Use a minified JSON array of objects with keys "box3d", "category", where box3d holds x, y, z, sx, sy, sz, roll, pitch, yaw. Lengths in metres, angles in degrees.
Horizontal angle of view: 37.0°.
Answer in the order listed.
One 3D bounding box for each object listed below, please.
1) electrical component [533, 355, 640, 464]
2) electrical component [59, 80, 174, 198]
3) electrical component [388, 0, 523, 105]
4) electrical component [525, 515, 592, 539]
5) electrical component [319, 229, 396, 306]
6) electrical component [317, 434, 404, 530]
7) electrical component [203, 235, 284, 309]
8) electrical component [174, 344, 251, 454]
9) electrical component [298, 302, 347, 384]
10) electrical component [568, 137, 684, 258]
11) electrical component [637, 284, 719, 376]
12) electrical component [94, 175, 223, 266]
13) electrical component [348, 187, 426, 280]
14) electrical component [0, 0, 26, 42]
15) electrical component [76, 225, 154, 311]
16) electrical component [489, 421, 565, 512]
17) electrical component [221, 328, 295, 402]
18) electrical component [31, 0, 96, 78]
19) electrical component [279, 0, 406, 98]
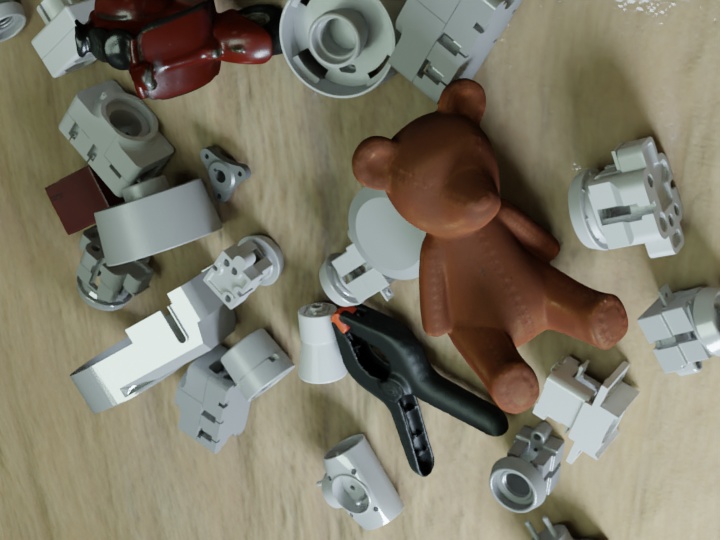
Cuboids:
[{"box3d":[0.170,0.102,0.821,0.064,0.042,0.081,32,128,23],"category":"electrical component"},{"box3d":[-0.219,-0.122,0.975,0.089,0.050,0.056,49,132,4],"category":"electrical component"},{"box3d":[0.063,-0.170,0.744,0.056,0.050,0.089,42,131,10],"category":"electrical component"},{"box3d":[0.166,0.239,0.895,0.077,0.044,0.079,-27,97,42],"category":"electrical component"},{"box3d":[0.000,0.000,0.886,0.055,0.048,0.066,-33,93,34],"category":"electrical component"},{"box3d":[-0.009,0.200,1.001,0.079,0.044,0.077,-24,98,41],"category":"electrical component"},{"box3d":[-0.100,-0.002,0.950,0.048,0.055,0.066,46,132,7],"category":"electrical component"},{"box3d":[-0.143,0.124,1.052,0.056,0.050,0.089,30,128,19],"category":"electrical component"},{"box3d":[-0.035,0.062,0.948,0.044,0.044,0.065,9,114,32],"category":"electrical component"},{"box3d":[0.178,-0.045,0.725,0.057,0.058,0.078,-11,107,37],"category":"electrical component"},{"box3d":[0.231,0.039,0.740,0.055,0.048,0.066,-22,100,49],"category":"electrical component"},{"box3d":[-0.182,-0.050,0.953,0.108,0.108,0.060,-11,101,39],"category":"electrical component"},{"box3d":[0.036,-0.037,0.836,0.080,0.051,0.080,17,123,28],"category":"electrical component"},{"box3d":[-0.344,-0.246,1.002,0.066,0.048,0.055,-41,80,42],"category":"electrical component"},{"box3d":[-0.245,0.003,1.057,0.078,0.058,0.057,39,128,11],"category":"electrical component"},{"box3d":[0.135,0.163,0.869,0.048,0.055,0.066,19,124,27],"category":"electrical component"},{"box3d":[-0.096,0.087,0.997,0.047,0.055,0.055,52,132,6],"category":"electrical component"},{"box3d":[-0.260,-0.223,0.951,0.066,0.047,0.076,-27,96,42],"category":"electrical component"},{"box3d":[-0.010,-0.179,0.800,0.099,0.064,0.099,9,119,16],"category":"electrical component"}]
